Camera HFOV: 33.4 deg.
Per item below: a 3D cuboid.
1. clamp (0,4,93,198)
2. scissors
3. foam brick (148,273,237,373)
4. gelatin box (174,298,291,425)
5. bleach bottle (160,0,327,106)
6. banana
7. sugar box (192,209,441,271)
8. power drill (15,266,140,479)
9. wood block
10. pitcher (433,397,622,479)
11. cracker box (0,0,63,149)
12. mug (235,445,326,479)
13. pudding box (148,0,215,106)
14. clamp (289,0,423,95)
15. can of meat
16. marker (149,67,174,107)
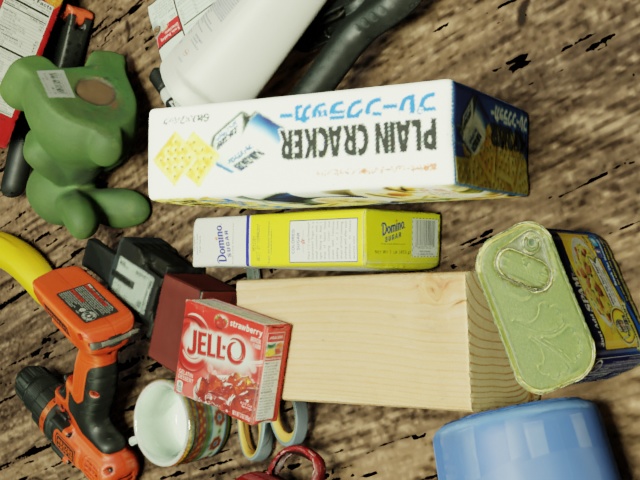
[{"bbox_3d":[-0.299,-0.156,1.111,0.210,0.036,0.164,-39,63,33],"label":"clamp"},{"bbox_3d":[-0.039,0.085,0.883,0.096,0.016,0.202,3,90,51],"label":"scissors"},{"bbox_3d":[-0.107,0.073,0.925,0.051,0.052,0.078,20,101,40],"label":"foam brick"},{"bbox_3d":[-0.066,0.087,0.782,0.089,0.030,0.073,15,99,40],"label":"gelatin box"},{"bbox_3d":[-0.021,-0.202,0.820,0.251,0.068,0.103,-49,28,11],"label":"bleach bottle"},{"bbox_3d":[-0.329,0.027,1.136,0.198,0.037,0.069,12,115,43],"label":"banana"},{"bbox_3d":[-0.005,0.001,0.810,0.177,0.093,0.048,1,89,41],"label":"sugar box"},{"bbox_3d":[-0.231,0.121,0.999,0.185,0.057,0.188,33,131,35],"label":"power drill"},{"bbox_3d":[0.044,0.070,0.767,0.207,0.090,0.091,-4,86,41],"label":"wood block"},{"bbox_3d":[0.150,0.221,0.642,0.149,0.144,0.243,-16,74,18],"label":"pitcher"},{"bbox_3d":[-0.340,-0.203,1.076,0.164,0.072,0.213,9,78,51],"label":"cracker box"},{"bbox_3d":[-0.029,0.217,0.830,0.082,0.093,0.117,9,83,46],"label":"mug"},{"bbox_3d":[-0.100,-0.178,0.937,0.090,0.039,0.113,-28,73,35],"label":"pudding box"},{"bbox_3d":[0.031,-0.176,0.810,0.172,0.039,0.120,-42,35,18],"label":"clamp"},{"bbox_3d":[0.155,0.041,0.673,0.058,0.083,0.102,-32,68,36],"label":"can of meat"},{"bbox_3d":[-0.125,-0.113,0.969,0.020,0.020,0.121,-49,59,29],"label":"marker"}]
